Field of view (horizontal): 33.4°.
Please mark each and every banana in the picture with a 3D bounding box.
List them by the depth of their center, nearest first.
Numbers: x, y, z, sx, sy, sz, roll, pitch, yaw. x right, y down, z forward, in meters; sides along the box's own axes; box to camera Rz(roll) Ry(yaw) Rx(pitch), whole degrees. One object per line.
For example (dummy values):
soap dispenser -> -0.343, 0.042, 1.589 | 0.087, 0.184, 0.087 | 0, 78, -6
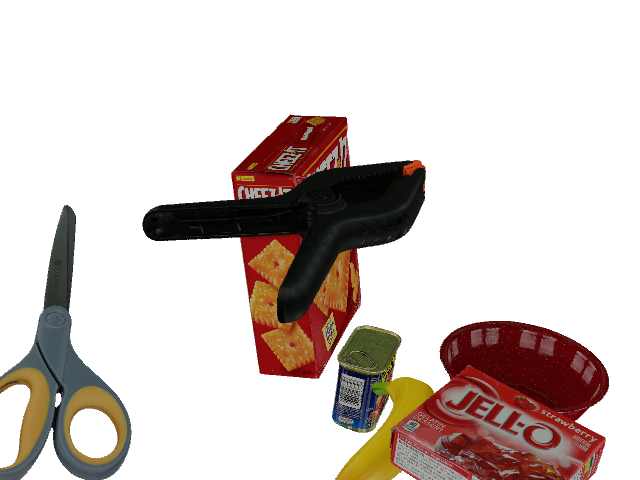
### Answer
banana -> 0.060, 0.156, 0.869 | 0.070, 0.037, 0.197 | -31, 6, 21

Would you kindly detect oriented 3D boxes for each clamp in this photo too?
clamp -> -0.010, -0.017, 0.761 | 0.165, 0.036, 0.209 | 24, 37, 36

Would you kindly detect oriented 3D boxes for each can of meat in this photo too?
can of meat -> 0.052, 0.159, 1.226 | 0.057, 0.084, 0.102 | 14, 25, 13

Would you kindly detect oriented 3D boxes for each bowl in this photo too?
bowl -> 0.192, 0.140, 1.031 | 0.162, 0.055, 0.162 | 5, 26, -2

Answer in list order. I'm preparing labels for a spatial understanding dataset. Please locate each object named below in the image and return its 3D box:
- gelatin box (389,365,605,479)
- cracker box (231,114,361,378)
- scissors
gelatin box -> 0.093, 0.110, 0.565 | 0.089, 0.030, 0.073 | 28, 39, 32
cracker box -> -0.015, 0.003, 1.052 | 0.072, 0.214, 0.164 | 3, 26, 18
scissors -> -0.142, 0.062, 0.634 | 0.096, 0.201, 0.016 | 19, -44, -4
